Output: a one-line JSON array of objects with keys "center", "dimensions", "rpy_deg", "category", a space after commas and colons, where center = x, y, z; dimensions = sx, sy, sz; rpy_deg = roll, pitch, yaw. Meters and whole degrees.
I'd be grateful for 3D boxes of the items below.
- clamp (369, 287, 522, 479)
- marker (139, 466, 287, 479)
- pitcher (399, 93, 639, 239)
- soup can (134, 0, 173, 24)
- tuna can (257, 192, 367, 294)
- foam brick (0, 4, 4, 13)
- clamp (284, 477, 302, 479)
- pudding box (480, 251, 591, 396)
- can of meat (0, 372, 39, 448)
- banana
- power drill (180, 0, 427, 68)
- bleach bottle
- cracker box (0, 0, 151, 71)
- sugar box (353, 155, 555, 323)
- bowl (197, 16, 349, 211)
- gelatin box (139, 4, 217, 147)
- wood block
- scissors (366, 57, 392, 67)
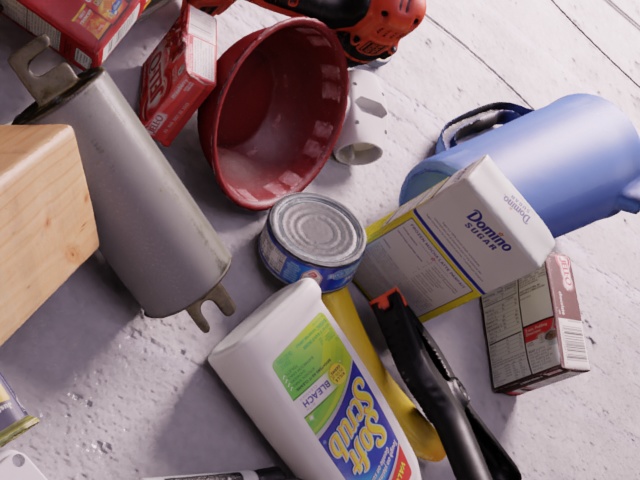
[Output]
[{"center": [0.102, 0.137, 0.863], "dimensions": [0.210, 0.036, 0.164], "rpy_deg": [59, 12, -1], "category": "clamp"}, {"center": [-0.074, 0.175, 0.762], "dimensions": [0.120, 0.020, 0.020], "rpy_deg": [4, 67, -37], "category": "marker"}, {"center": [0.183, -0.058, 1.023], "dimensions": [0.242, 0.149, 0.145], "rpy_deg": [-21, 98, -40], "category": "pitcher"}, {"center": [-0.160, -0.234, 0.862], "dimensions": [0.068, 0.069, 0.102], "rpy_deg": [-38, 95, -43], "category": "soup can"}, {"center": [-0.006, 0.001, 0.871], "dimensions": [0.086, 0.034, 0.086], "rpy_deg": [12, 44, -12], "category": "tuna can"}, {"center": [-0.272, -0.159, 0.745], "dimensions": [0.078, 0.053, 0.051], "rpy_deg": [38, 50, -19], "category": "foam brick"}, {"center": [-0.068, 0.220, 0.730], "dimensions": [0.171, 0.039, 0.120], "rpy_deg": [14, 62, -34], "category": "clamp"}, {"center": [0.194, 0.077, 0.977], "dimensions": [0.039, 0.090, 0.113], "rpy_deg": [13, 62, -33], "category": "pudding box"}, {"center": [-0.236, 0.104, 0.642], "dimensions": [0.101, 0.058, 0.084], "rpy_deg": [-33, 89, -44], "category": "can of meat"}, {"center": [0.042, 0.102, 0.879], "dimensions": [0.069, 0.037, 0.198], "rpy_deg": [-23, 84, -43], "category": "banana"}, {"center": [-0.021, -0.198, 0.915], "dimensions": [0.187, 0.185, 0.057], "rpy_deg": [10, 83, -15], "category": "power drill"}, {"center": [0.026, 0.158, 0.821], "dimensions": [0.102, 0.068, 0.251], "rpy_deg": [-42, 99, -35], "category": "bleach bottle"}, {"center": [-0.205, -0.248, 0.777], "dimensions": [0.213, 0.072, 0.164], "rpy_deg": [35, 74, -8], "category": "cracker box"}, {"center": [0.099, 0.008, 0.876], "dimensions": [0.093, 0.177, 0.048], "rpy_deg": [50, 48, -7], "category": "sugar box"}, {"center": [-0.048, -0.108, 0.866], "dimensions": [0.161, 0.055, 0.162], "rpy_deg": [-32, 135, -39], "category": "bowl"}, {"center": [-0.112, -0.129, 0.831], "dimensions": [0.030, 0.073, 0.089], "rpy_deg": [25, 40, -28], "category": "gelatin box"}, {"center": [-0.219, 0.010, 0.616], "dimensions": [0.205, 0.091, 0.090], "rpy_deg": [-59, 146, -59], "category": "wood block"}, {"center": [0.000, -0.222, 1.020], "dimensions": [0.201, 0.016, 0.096], "rpy_deg": [8, 64, -36], "category": "scissors"}]
